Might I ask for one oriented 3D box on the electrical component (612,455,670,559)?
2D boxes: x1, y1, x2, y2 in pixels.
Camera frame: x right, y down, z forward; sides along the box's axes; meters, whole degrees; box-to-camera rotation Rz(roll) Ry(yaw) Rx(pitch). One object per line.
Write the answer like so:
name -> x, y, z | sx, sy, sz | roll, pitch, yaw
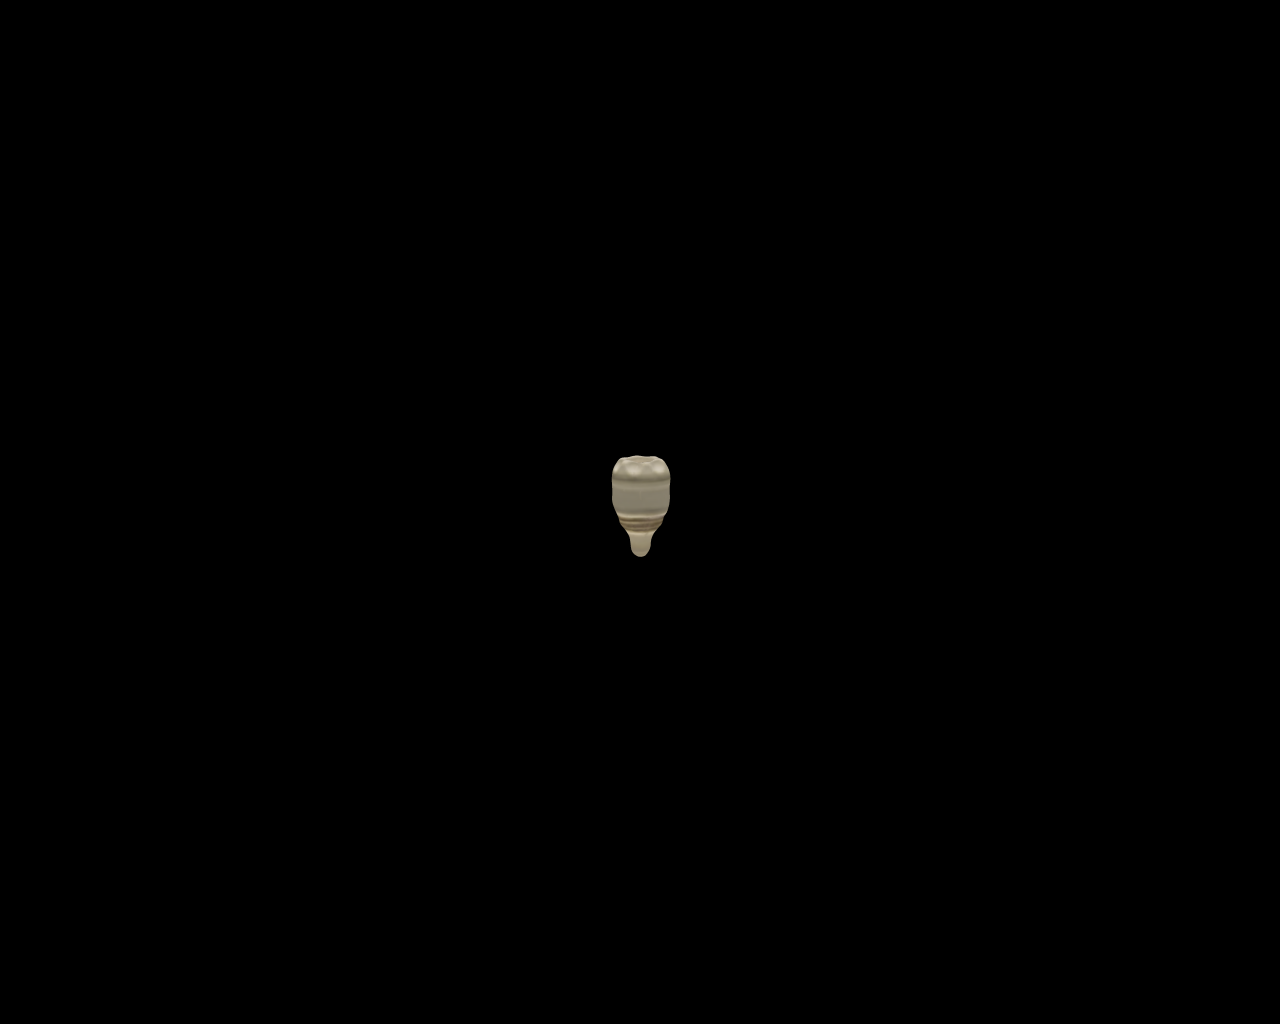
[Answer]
electrical component -> 0.001, -0.003, 0.650 | 0.035, 0.061, 0.035 | 0, 10, 0
